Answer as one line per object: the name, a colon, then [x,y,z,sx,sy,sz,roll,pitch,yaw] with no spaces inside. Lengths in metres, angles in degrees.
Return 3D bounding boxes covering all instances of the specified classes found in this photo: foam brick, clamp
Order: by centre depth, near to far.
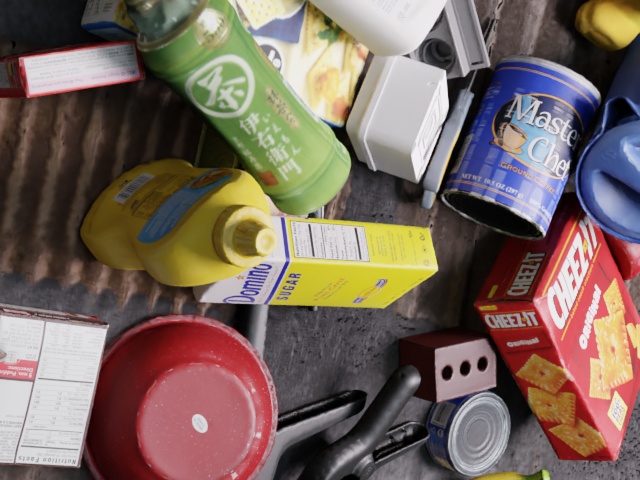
clamp: [-0.051,0.165,0.894,0.164,0.036,0.210,41,71,-31]
clamp: [0.037,0.196,0.953,0.171,0.039,0.120,-42,140,-10]
foam brick: [0.119,0.115,0.999,0.078,0.051,0.053,-9,102,-34]

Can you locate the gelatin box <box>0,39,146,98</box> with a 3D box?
gelatin box: [-0.176,-0.119,0.737,0.089,0.073,0.030,-17,106,-32]

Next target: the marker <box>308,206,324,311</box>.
marker: [-0.006,0.001,0.911,0.020,0.020,0.121,-7,101,-35]

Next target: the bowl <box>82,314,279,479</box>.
bowl: [-0.101,0.138,0.815,0.161,0.055,0.162,1,87,-21]

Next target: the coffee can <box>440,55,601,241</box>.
coffee can: [0.184,-0.084,0.981,0.102,0.103,0.140,30,80,-35]

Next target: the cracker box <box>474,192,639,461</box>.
cracker box: [0.246,0.084,1.042,0.213,0.072,0.164,59,44,-27]

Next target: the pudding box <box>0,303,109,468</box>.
pudding box: [-0.209,0.106,0.772,0.089,0.039,0.113,12,92,-37]

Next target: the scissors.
scissors: [0.125,-0.109,0.981,0.096,0.016,0.201,103,10,-52]

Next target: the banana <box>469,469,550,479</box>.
banana: [0.118,0.251,1.011,0.197,0.037,0.070,-14,150,-17]

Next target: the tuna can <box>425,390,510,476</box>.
tuna can: [0.145,0.185,1.039,0.085,0.034,0.086,-6,101,-35]

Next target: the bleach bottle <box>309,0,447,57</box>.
bleach bottle: [-0.010,-0.240,0.761,0.250,0.068,0.102,35,76,-31]

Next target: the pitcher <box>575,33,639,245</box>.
pitcher: [0.334,-0.105,1.023,0.242,0.145,0.149,-59,166,-47]

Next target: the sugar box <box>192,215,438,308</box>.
sugar box: [-0.005,0.020,0.847,0.175,0.093,0.048,1,66,-28]

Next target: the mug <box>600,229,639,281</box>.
mug: [0.308,-0.021,1.093,0.081,0.093,0.117,-40,104,-19]

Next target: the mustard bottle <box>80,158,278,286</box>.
mustard bottle: [-0.089,-0.011,0.743,0.096,0.192,0.058,-43,119,-23]

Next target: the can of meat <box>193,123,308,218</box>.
can of meat: [-0.051,-0.052,0.848,0.083,0.058,0.102,13,90,-39]
